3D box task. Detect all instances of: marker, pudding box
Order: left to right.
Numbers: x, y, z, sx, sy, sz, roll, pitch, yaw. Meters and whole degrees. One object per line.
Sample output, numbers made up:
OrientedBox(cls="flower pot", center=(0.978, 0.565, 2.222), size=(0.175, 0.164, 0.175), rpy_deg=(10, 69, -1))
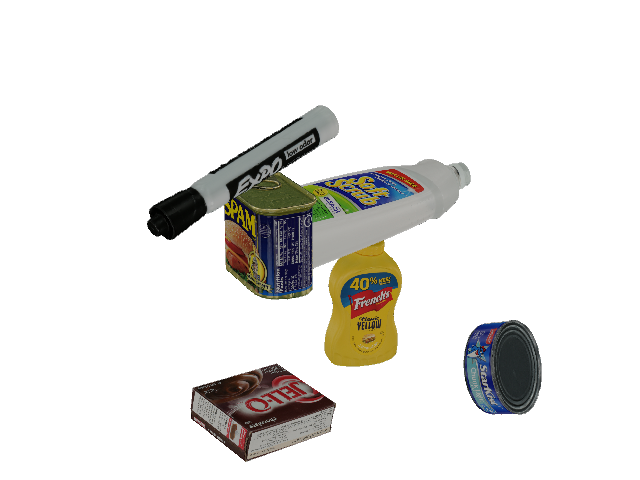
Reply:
OrientedBox(cls="marker", center=(-0.038, -0.035, 0.539), size=(0.120, 0.020, 0.020), rpy_deg=(-35, 20, -32))
OrientedBox(cls="pudding box", center=(-0.056, 0.165, 1.034), size=(0.113, 0.039, 0.090), rpy_deg=(-13, 29, -42))

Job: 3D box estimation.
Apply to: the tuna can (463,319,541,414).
OrientedBox(cls="tuna can", center=(0.168, 0.117, 0.981), size=(0.034, 0.086, 0.085), rpy_deg=(-9, -6, 40))

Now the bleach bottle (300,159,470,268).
OrientedBox(cls="bleach bottle", center=(0.053, -0.042, 1.189), size=(0.250, 0.068, 0.103), rpy_deg=(-20, 43, -24))

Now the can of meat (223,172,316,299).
OrientedBox(cls="can of meat", center=(-0.045, -0.005, 0.910), size=(0.057, 0.084, 0.102), rpy_deg=(-11, 24, -25))

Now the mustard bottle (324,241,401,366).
OrientedBox(cls="mustard bottle", center=(0.058, 0.069, 1.394), size=(0.096, 0.192, 0.058), rpy_deg=(-4, 24, -16))
